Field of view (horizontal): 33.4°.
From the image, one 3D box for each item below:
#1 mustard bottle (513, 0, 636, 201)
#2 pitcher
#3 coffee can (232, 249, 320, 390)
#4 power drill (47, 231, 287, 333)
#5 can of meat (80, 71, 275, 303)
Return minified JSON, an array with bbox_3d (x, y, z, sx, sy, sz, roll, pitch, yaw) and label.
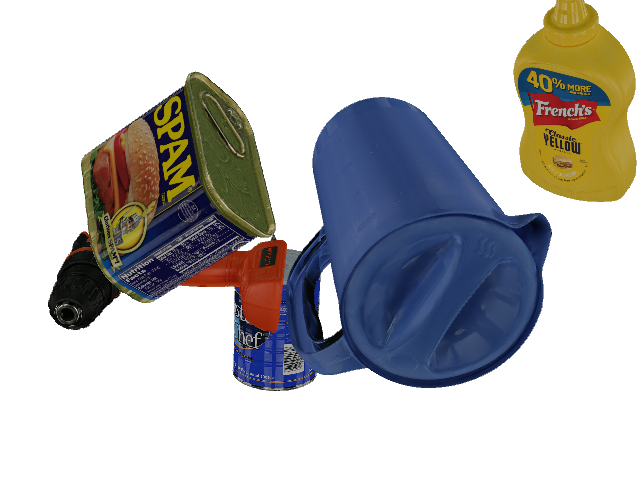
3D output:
[{"bbox_3d":[0.205,-0.119,0.860,0.096,0.191,0.058,22,56,32],"label":"mustard bottle"},{"bbox_3d":[0.053,-0.008,0.779,0.149,0.145,0.243,6,27,-12],"label":"pitcher"},{"bbox_3d":[-0.052,0.092,1.261,0.103,0.140,0.103,2,20,-1],"label":"coffee can"},{"bbox_3d":[-0.125,0.033,0.908,0.187,0.057,0.184,8,22,-1],"label":"power drill"},{"bbox_3d":[-0.080,-0.027,0.580,0.084,0.102,0.057,-31,-40,20],"label":"can of meat"}]
